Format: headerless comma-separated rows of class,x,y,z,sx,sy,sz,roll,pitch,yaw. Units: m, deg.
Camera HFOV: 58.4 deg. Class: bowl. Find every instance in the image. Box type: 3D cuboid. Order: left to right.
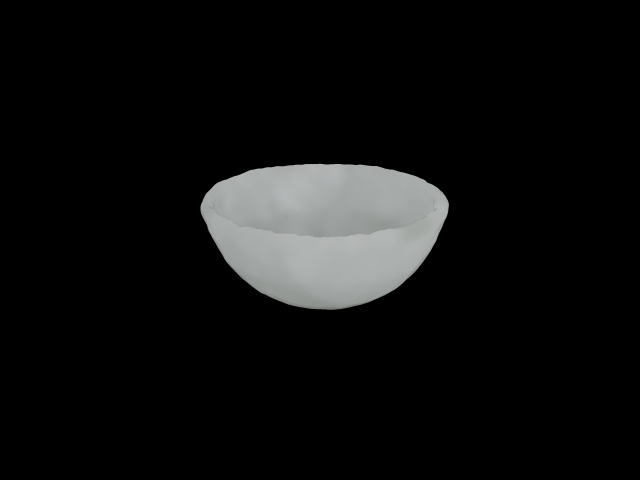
bowl,0.004,0.001,0.400,0.167,0.075,0.167,0,22,0
